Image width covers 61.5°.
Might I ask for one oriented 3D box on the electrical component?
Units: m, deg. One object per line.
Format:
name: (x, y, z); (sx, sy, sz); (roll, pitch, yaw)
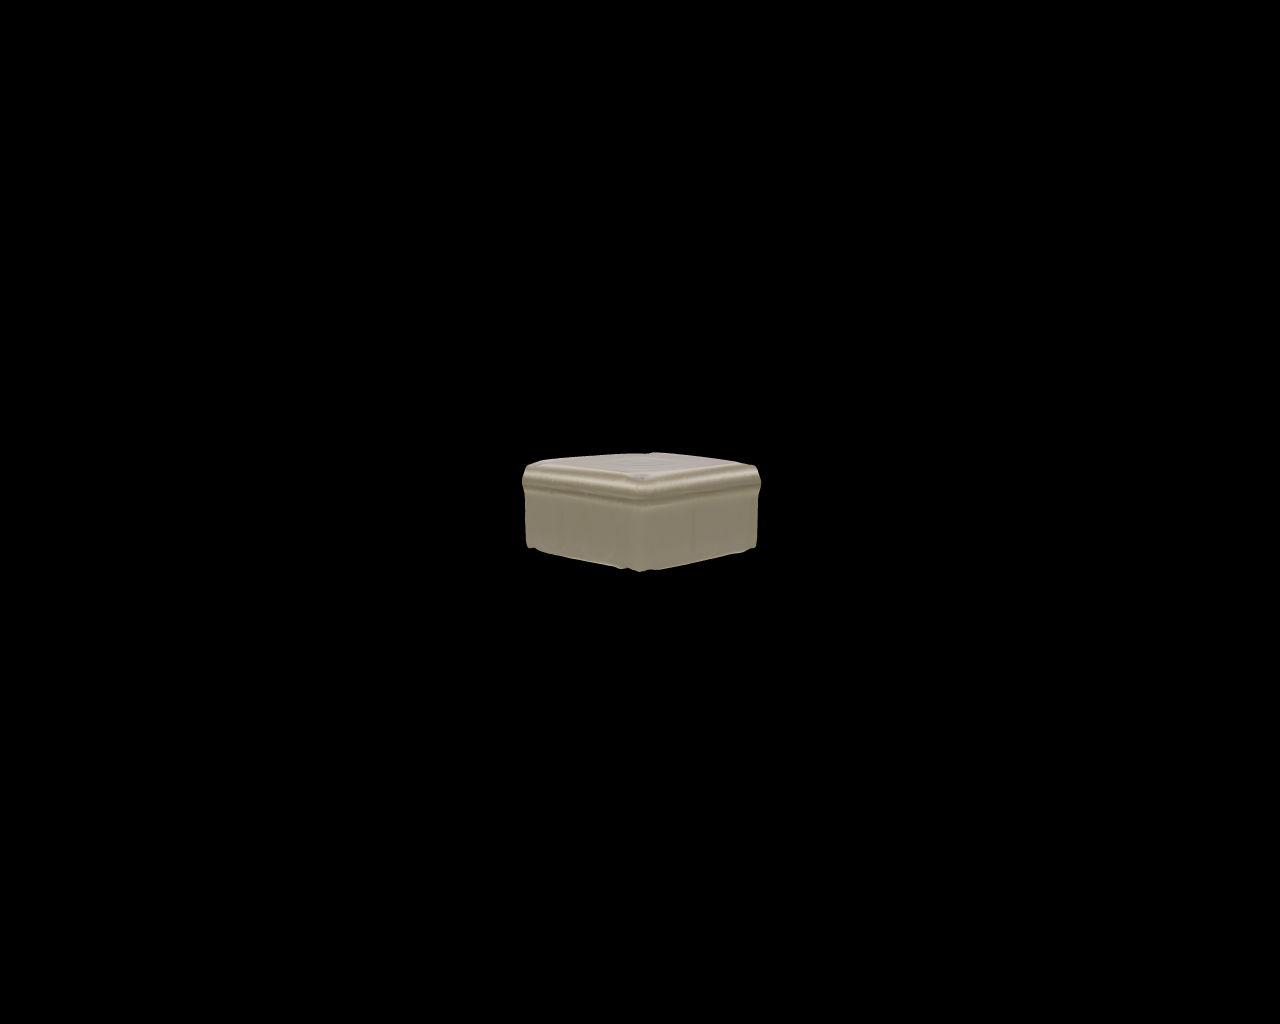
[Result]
electrical component: (0.001, -0.003, 0.650); (0.109, 0.056, 0.109); (-8, 12, -43)
